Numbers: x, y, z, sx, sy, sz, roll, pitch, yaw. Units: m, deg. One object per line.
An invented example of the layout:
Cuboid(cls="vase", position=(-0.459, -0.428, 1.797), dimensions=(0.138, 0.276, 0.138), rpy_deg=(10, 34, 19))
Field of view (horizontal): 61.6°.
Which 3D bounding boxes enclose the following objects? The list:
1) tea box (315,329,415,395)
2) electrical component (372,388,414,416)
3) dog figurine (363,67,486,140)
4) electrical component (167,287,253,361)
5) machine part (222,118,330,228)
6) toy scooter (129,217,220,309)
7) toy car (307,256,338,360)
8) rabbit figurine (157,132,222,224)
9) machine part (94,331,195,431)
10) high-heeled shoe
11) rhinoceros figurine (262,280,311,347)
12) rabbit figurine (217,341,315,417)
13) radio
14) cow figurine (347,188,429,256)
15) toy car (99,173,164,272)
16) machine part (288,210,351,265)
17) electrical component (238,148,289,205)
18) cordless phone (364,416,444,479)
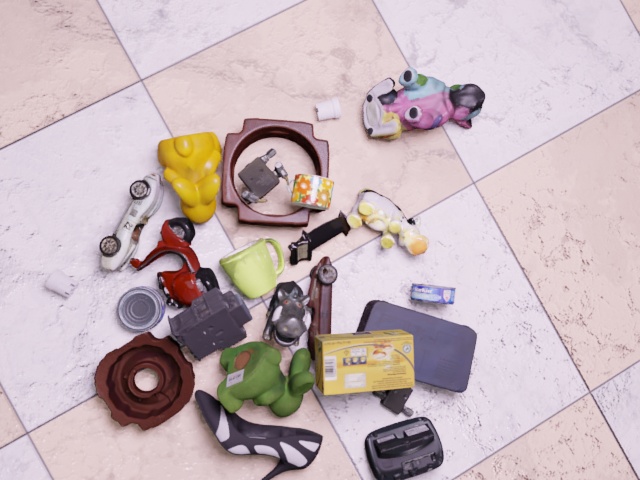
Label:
Cuboid(cls="tea box", position=(0.079, 0.216, 0.963), dimensions=(0.170, 0.068, 0.098), rpy_deg=(0, 90, -14))
Cuboid(cls="electrical component", position=(0.154, 0.308, 1.070), dimensions=(0.094, 0.021, 0.063), rpy_deg=(34, 83, -2))
Cuboid(cls="dog figurine", position=(0.217, -0.263, 1.077), dimensions=(0.219, 0.192, 0.108), rpy_deg=(-5, 83, -41))
Cuboid(cls="electrical component", position=(-0.196, 0.153, 0.994), dimensions=(0.134, 0.114, 0.058), rpy_deg=(-30, 50, -5))
Cuboid(cls="machine part", position=(-0.085, -0.126, 1.040), dimensions=(0.201, 0.087, 0.201), rpy_deg=(3, 88, -5))
Cuboid(cls="toy scooter", position=(-0.277, 0.057, 1.010), dimensions=(0.135, 0.075, 0.183), rpy_deg=(-22, 98, 1))
Cuboid(cls="toy car", position=(0.000, 0.132, 1.030), dimensions=(0.053, 0.089, 0.202), rpy_deg=(1, 88, -10))
Cuboid(cls="rabbit figurine", position=(-0.229, -0.112, 1.005), dimensions=(0.122, 0.162, 0.173), rpy_deg=(-10, 106, -18))
Cuboid(cls="machine part", position=(-0.324, 0.260, 1.006), dimensions=(0.179, 0.056, 0.179), rpy_deg=(0, 87, -7))
Cuboid(cls="high-heeled shoe", position=(-0.112, 0.343, 1.012), dimensions=(0.145, 0.086, 0.248), rpy_deg=(-39, 96, -9))
Cuboid(cls="rhinoceros figurine", position=(-0.055, 0.134, 0.980), dimensions=(0.073, 0.190, 0.112), rpy_deg=(20, 103, -8))
Cuboid(cls="rabbit figurine", position=(-0.085, 0.259, 0.999), dimensions=(0.159, 0.121, 0.170), rpy_deg=(-32, 126, 12))
Cuboid(cls="radio", position=(0.184, 0.205, 1.055), dimensions=(0.230, 0.073, 0.131), rpy_deg=(17, 84, -6))
Cuboid(cls="cow figurine", position=(0.142, -0.036, 1.064), dimensions=(0.167, 0.098, 0.068), rpy_deg=(31, 127, -6))
Cuboid(cls="toy car", position=(-0.350, -0.034, 1.012), dimensions=(0.056, 0.073, 0.201), rpy_deg=(27, 85, -1))
Cuboid(cls="machine part", position=(-0.002, -0.003, 1.052), dimensions=(0.139, 0.084, 0.039), rpy_deg=(-32, 59, -16))
Cuboid(cls="electrical component", position=(-0.104, -0.110, 0.971), dimensions=(0.102, 0.045, 0.078), rpy_deg=(-36, 92, -7))
Cuboid(cls="cordless phone", position=(0.175, 0.450, 1.045), dimensions=(0.147, 0.089, 0.184), rpy_deg=(-15, 99, -7))
